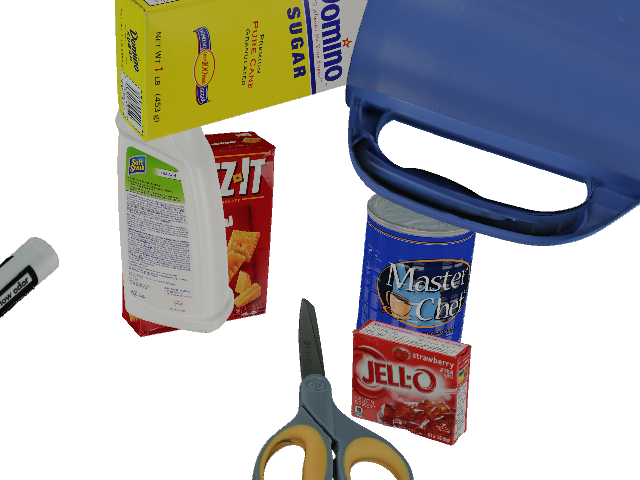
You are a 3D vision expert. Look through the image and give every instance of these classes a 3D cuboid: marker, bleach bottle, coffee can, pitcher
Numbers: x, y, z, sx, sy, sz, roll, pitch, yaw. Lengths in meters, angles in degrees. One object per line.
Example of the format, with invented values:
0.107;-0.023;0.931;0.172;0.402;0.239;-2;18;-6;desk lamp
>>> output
-0.161;0.040;0.467;0.020;0.020;0.121;0;35;39;marker
-0.126;-0.042;0.932;0.103;0.251;0.068;11;33;12;bleach bottle
0.089;0.034;0.998;0.103;0.140;0.103;4;24;-2;coffee can
0.138;-0.080;0.549;0.243;0.149;0.144;23;36;7;pitcher

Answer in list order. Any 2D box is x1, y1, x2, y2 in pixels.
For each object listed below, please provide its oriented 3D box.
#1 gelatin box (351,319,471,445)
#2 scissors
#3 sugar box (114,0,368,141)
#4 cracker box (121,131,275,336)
0.067;0.106;0.804;0.089;0.073;0.030;12;23;28;gelatin box
0.015;0.098;0.629;0.096;0.016;0.201;12;32;6;scissors
-0.047;-0.132;0.700;0.175;0.093;0.048;-19;45;-29;sugar box
-0.140;-0.009;1.218;0.163;0.214;0.072;-8;24;-29;cracker box
